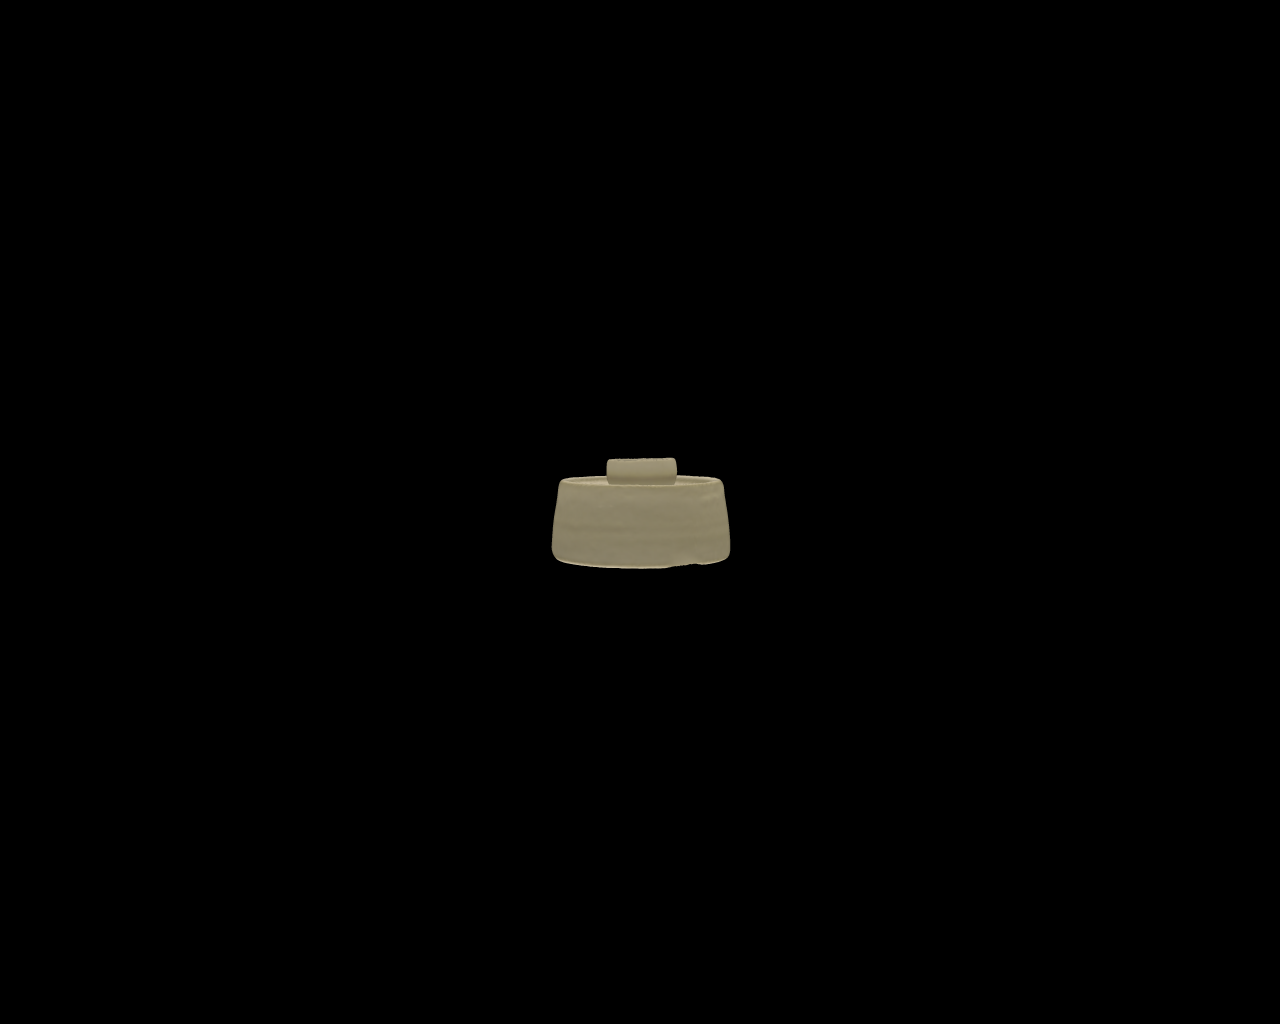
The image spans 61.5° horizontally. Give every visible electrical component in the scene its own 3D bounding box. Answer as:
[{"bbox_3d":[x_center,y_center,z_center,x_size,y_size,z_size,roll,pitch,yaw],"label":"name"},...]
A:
[{"bbox_3d":[0.001,-0.003,0.650,0.108,0.060,0.108,0,5,0],"label":"electrical component"}]
